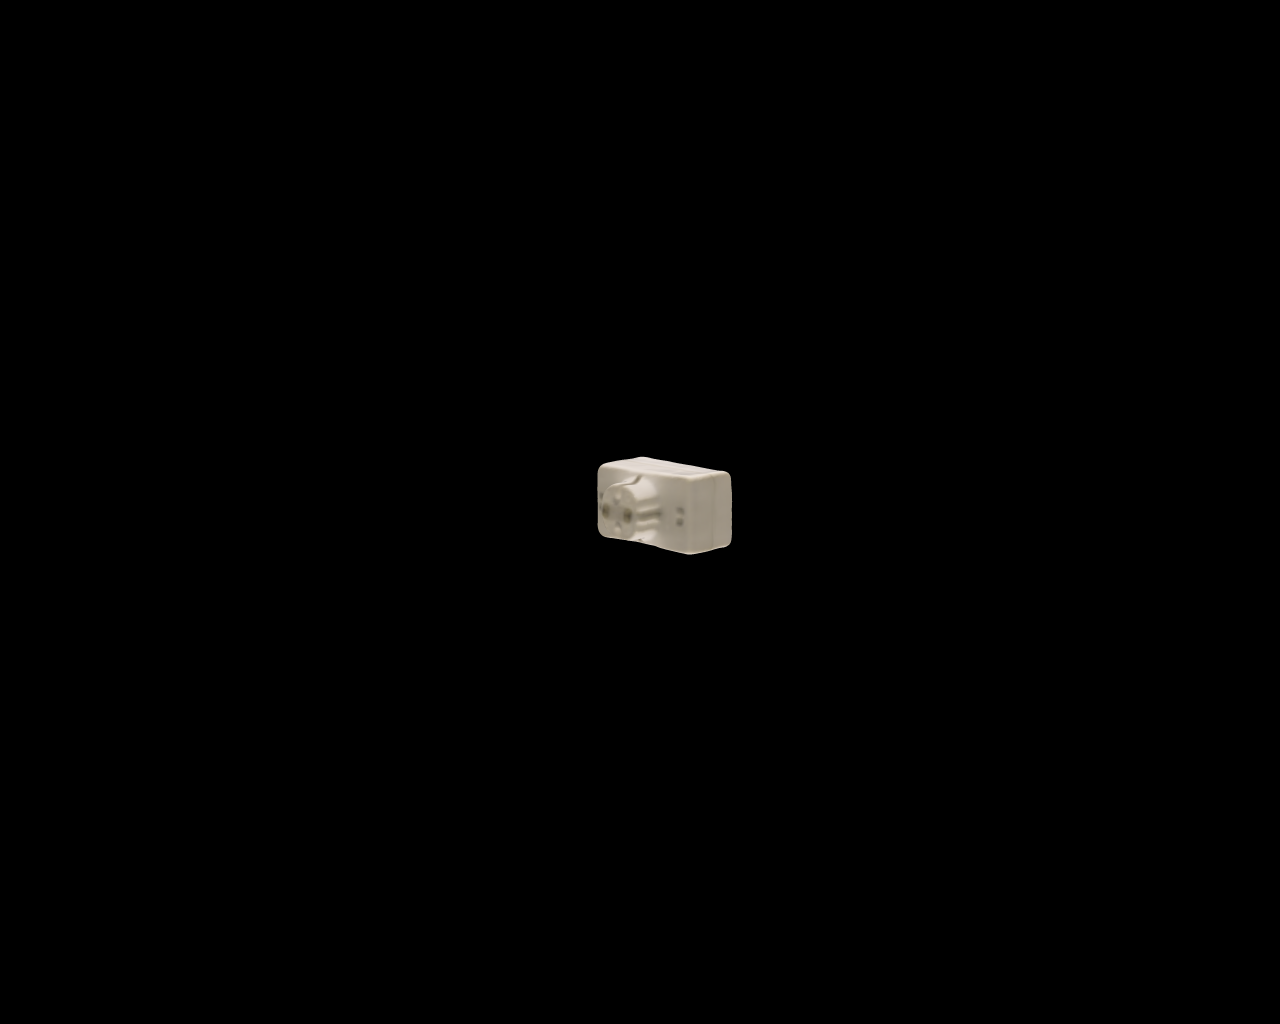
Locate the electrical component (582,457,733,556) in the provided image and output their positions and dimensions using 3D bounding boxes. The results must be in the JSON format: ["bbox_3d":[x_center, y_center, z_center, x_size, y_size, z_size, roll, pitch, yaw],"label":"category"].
[{"bbox_3d":[0.001,-0.003,0.650,0.076,0.047,0.083,-10,15,-42],"label":"electrical component"}]
